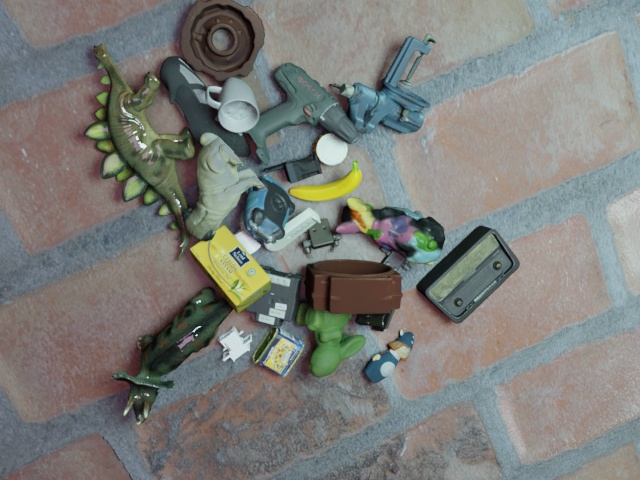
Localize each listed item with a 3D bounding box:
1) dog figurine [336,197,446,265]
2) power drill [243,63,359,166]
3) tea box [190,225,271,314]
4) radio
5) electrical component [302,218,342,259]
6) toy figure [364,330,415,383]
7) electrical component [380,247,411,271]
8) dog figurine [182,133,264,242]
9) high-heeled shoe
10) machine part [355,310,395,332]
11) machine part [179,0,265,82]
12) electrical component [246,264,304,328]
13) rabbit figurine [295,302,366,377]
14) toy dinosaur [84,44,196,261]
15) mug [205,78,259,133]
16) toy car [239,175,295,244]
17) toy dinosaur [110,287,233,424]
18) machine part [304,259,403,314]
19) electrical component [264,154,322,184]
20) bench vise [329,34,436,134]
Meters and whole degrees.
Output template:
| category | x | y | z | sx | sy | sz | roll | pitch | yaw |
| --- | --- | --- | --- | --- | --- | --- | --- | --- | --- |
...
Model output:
| category | x | y | z | sx | sy | sz | roll | pitch | yaw |
| --- | --- | --- | --- | --- | --- | --- | --- | --- | --- |
| dog figurine | 0.149 | -0.026 | 1.212 | 0.219 | 0.192 | 0.108 | 13 | 105 | -27 |
| power drill | -0.057 | -0.250 | 1.157 | 0.207 | 0.086 | 0.232 | -36 | 85 | 9 |
| tea box | -0.195 | 0.064 | 1.177 | 0.098 | 0.068 | 0.170 | -39 | 73 | -19 |
| radio | 0.364 | 0.086 | 1.314 | 0.229 | 0.073 | 0.131 | -43 | 104 | 1 |
| electrical component | -0.001 | -0.005 | 1.257 | 0.102 | 0.045 | 0.078 | -20 | 74 | -7 |
| toy figure | 0.180 | 0.290 | 1.335 | 0.154 | 0.058 | 0.064 | -42 | 142 | -1 |
| electrical component | 0.174 | 0.056 | 1.305 | 0.094 | 0.021 | 0.063 | 38 | 93 | -14 |
| dog figurine | -0.237 | -0.106 | 1.117 | 0.190 | 0.121 | 0.172 | -42 | 108 | 1 |
| high-heeled shoe | -0.244 | -0.287 | 1.168 | 0.086 | 0.145 | 0.248 | -28 | 136 | 27 |
| machine part | 0.136 | 0.183 | 1.283 | 0.138 | 0.039 | 0.084 | 14 | 107 | -53 |
| machine part | -0.206 | -0.422 | 1.135 | 0.179 | 0.056 | 0.179 | -2 | 104 | -9 |
| electrical component | -0.106 | 0.134 | 1.242 | 0.115 | 0.058 | 0.134 | 15 | 98 | 10 |
| rabbit figurine | 0.017 | 0.235 | 1.269 | 0.159 | 0.121 | 0.170 | 6 | 85 | -31 |
| toy dinosaur | -0.364 | -0.182 | 1.140 | 0.199 | 0.105 | 0.470 | -26 | 104 | 3 |
| mug | -0.184 | -0.286 | 1.107 | 0.109 | 0.107 | 0.080 | 9 | 133 | -23 |
| toy car | -0.128 | -0.055 | 1.189 | 0.103 | 0.162 | 0.109 | -27 | 129 | 36 |
| toy dinosaur | -0.300 | 0.219 | 1.175 | 0.405 | 0.192 | 0.131 | -45 | 106 | 3 |
| machine part | 0.071 | 0.099 | 1.205 | 0.201 | 0.201 | 0.087 | -1 | 99 | -9 |
| electrical component | -0.061 | -0.154 | 1.201 | 0.119 | 0.075 | 0.047 | -20 | 103 | -9 |
| bench vise | 0.160 | -0.340 | 1.167 | 0.223 | 0.129 | 0.240 | 21 | 114 | -20 |
